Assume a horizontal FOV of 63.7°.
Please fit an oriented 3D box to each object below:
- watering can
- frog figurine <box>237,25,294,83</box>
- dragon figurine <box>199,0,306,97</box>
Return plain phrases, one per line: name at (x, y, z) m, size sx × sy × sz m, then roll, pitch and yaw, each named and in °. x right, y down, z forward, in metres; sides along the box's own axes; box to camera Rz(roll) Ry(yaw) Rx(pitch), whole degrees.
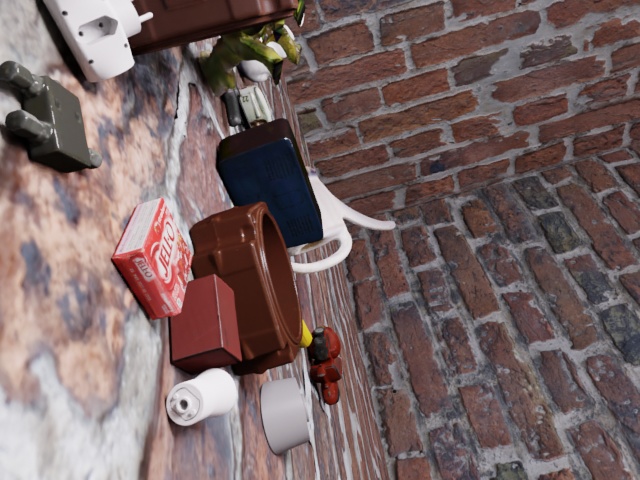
watering can at (0.003, -0.056, 1.107) m, size 0.351 × 0.226 × 0.102 m, roll -22°, pitch -11°, yaw -40°
frog figurine at (-0.140, -0.486, 1.330) m, size 0.159 × 0.135 × 0.125 m, roll -16°, pitch 20°, yaw 6°
dragon figurine at (-0.144, -0.357, 0.759) m, size 0.243 × 0.124 × 0.401 m, roll 24°, pitch -28°, yaw 10°
